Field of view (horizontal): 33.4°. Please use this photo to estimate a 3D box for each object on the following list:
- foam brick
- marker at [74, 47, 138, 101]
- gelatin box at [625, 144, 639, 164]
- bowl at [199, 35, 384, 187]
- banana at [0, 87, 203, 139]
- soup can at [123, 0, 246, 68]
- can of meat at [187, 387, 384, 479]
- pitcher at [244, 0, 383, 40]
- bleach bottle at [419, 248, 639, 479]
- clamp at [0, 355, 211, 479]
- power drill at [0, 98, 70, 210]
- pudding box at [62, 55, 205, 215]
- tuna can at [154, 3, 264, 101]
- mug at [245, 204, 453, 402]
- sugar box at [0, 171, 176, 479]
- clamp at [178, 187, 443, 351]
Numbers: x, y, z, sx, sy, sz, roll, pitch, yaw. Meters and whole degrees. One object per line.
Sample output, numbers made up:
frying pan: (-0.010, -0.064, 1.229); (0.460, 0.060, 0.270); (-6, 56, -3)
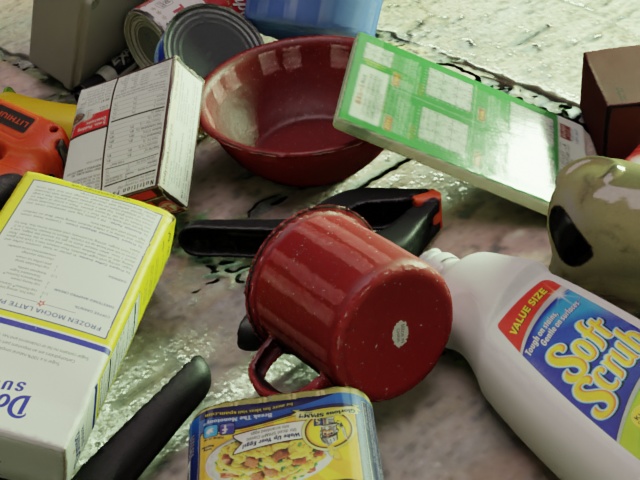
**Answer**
foam brick: (0.219, -0.096, 0.758); (0.053, 0.051, 0.078); (-5, 39, 4)
marker: (-0.167, -0.151, 0.909); (0.020, 0.020, 0.121); (17, 45, 26)
gelatin box: (0.233, -0.027, 0.688); (0.089, 0.030, 0.073); (25, 49, 32)
bowl: (-0.008, -0.087, 0.778); (0.162, 0.055, 0.162); (-4, 40, 3)
banana: (-0.188, -0.095, 0.830); (0.198, 0.037, 0.069); (12, 45, 22)
soup can: (-0.106, -0.184, 0.901); (0.069, 0.068, 0.102); (28, 52, 35)
can of meat: (-0.017, 0.123, 0.526); (0.102, 0.057, 0.084); (-7, 38, 0)
pitcher: (0.019, -0.281, 0.869); (0.149, 0.243, 0.145); (10, 4, -3)
bleach bottle: (0.131, 0.076, 0.557); (0.102, 0.068, 0.251); (-31, 42, -22)
clamp: (-0.146, 0.132, 0.531); (0.164, 0.036, 0.210); (9, 45, -5)
power drill: (-0.279, -0.029, 0.752); (0.185, 0.057, 0.187); (25, 52, 28)
pudding box: (-0.130, -0.063, 0.737); (0.090, 0.039, 0.113); (-13, 58, 26)
tuna can: (-0.086, -0.140, 0.836); (0.086, 0.034, 0.086); (8, 69, -22)
mug: (0.010, 0.045, 0.582); (0.117, 0.093, 0.082); (-44, 37, -12)
sugar box: (-0.147, 0.042, 0.566); (0.093, 0.048, 0.176); (15, 45, 2)
clamp: (-0.005, 0.001, 0.686); (0.171, 0.039, 0.120); (-23, 48, -24)
